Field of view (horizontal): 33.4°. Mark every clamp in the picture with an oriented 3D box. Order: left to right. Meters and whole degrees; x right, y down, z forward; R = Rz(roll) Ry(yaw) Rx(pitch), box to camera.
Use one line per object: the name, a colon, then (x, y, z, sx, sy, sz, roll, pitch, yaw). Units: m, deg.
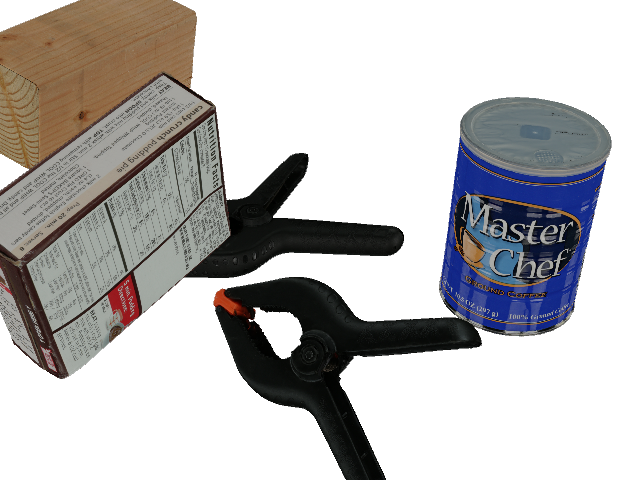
clamp: (-0.057, -0.016, 0.902, 0.209, 0.036, 0.165, -13, 35, -21)
clamp: (0.002, 0.082, 0.640, 0.172, 0.120, 0.039, 18, -10, 32)

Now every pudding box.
pudding box: (-0.091, -0.006, 0.463, 0.039, 0.090, 0.113, 32, 59, 24)

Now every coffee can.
coffee can: (0.143, -0.018, 0.766, 0.103, 0.140, 0.103, 2, 34, -2)

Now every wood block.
wood block: (-0.214, -0.155, 0.974, 0.090, 0.091, 0.205, 28, 40, 21)
